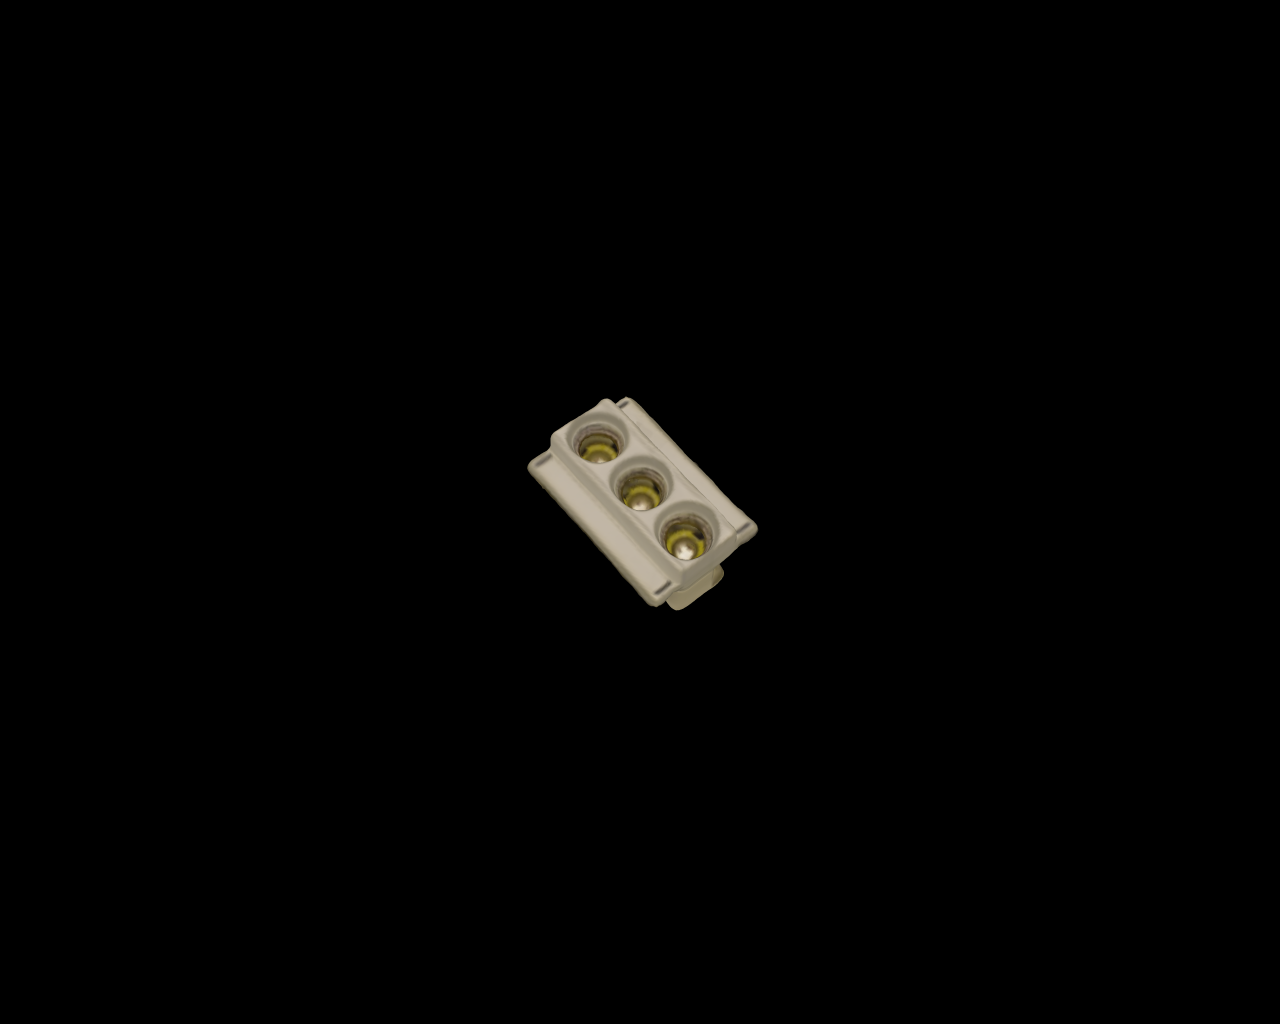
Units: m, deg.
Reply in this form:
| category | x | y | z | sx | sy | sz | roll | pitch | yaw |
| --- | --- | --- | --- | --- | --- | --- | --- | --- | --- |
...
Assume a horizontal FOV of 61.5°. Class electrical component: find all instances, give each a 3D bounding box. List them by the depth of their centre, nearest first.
| category | x | y | z | sx | sy | sz | roll | pitch | yaw |
| --- | --- | --- | --- | --- | --- | --- | --- | --- | --- |
| electrical component | 0.001 | -0.003 | 0.650 | 0.079 | 0.121 | 0.063 | -36 | -24 | -18 |
